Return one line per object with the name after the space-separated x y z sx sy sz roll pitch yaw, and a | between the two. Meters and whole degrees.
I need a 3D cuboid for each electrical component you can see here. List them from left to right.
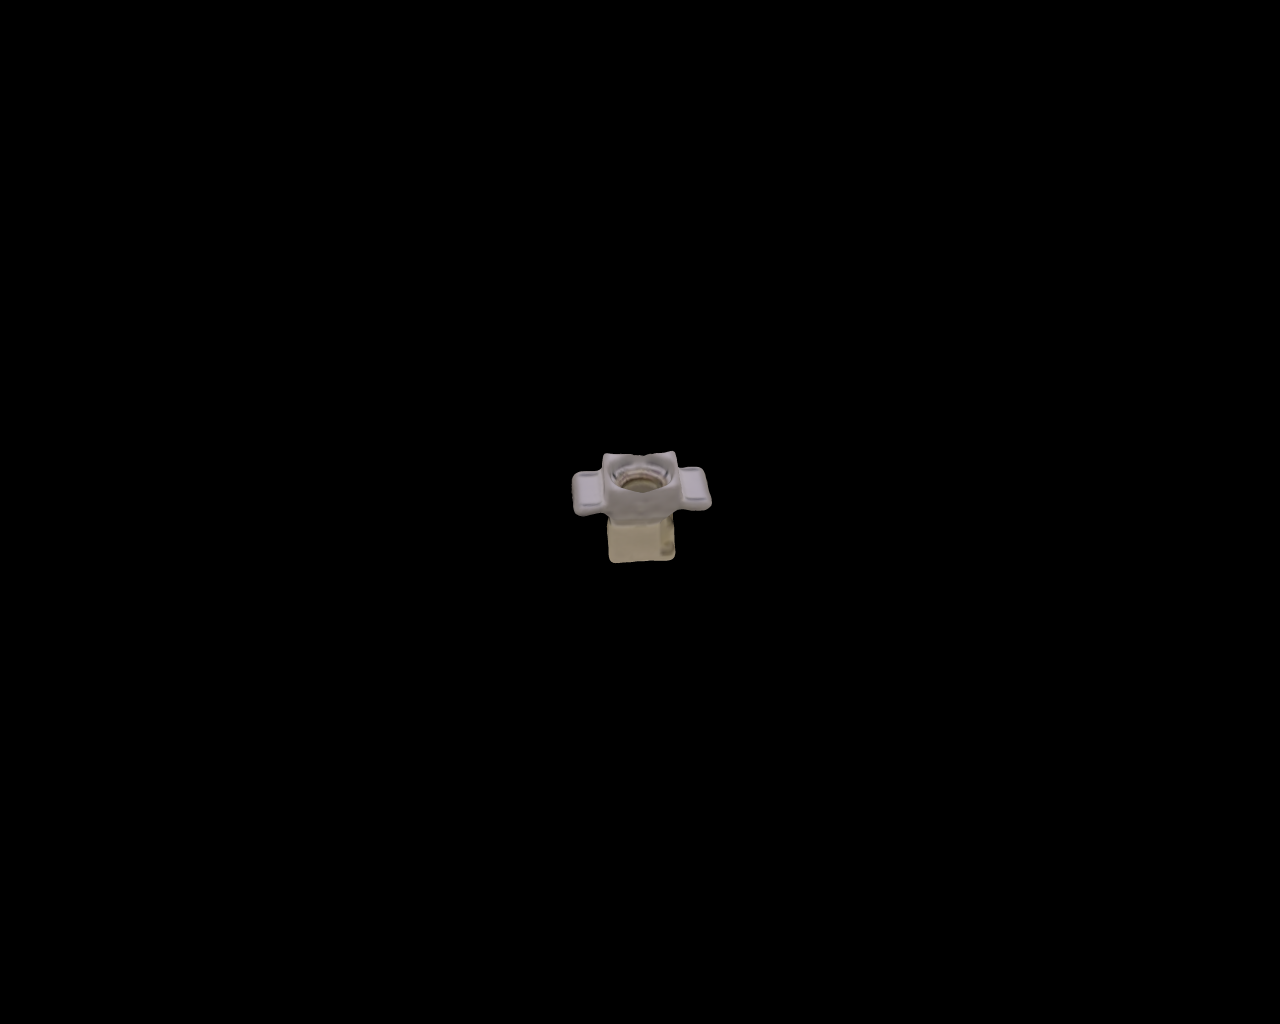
0.001 -0.003 0.650 0.081 0.063 0.042 -2 36 -2 | electrical component
